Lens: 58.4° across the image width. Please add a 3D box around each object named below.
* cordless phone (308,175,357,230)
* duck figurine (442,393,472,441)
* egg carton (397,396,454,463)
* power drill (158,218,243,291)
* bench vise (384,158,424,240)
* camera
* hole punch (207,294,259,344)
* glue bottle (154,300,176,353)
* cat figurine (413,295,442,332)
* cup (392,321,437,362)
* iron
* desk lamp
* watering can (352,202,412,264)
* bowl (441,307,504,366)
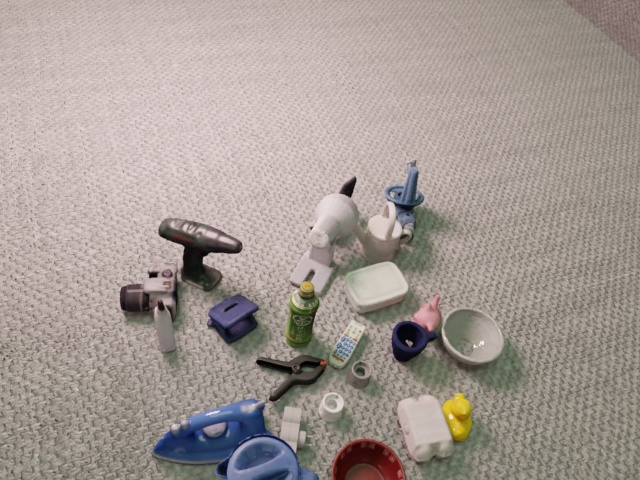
[{"bbox_3d":[0.045,-0.100,1.665,0.094,0.185,0.148,32,52,17],"label":"cordless phone"},{"bbox_3d":[0.327,0.411,1.343,0.077,0.086,0.104,9,49,-3],"label":"duck figurine"},{"bbox_3d":[0.240,0.433,1.319,0.107,0.069,0.150,-5,51,-14],"label":"egg carton"},{"bbox_3d":[-0.302,0.034,1.469,0.229,0.208,0.076,22,49,9],"label":"power drill"},{"bbox_3d":[0.270,-0.119,1.700,0.122,0.220,0.207,-10,52,-18],"label":"bench vise"},{"bbox_3d":[-0.428,0.125,1.439,0.137,0.101,0.143,-1,50,-11],"label":"camera"},{"bbox_3d":[-0.219,0.186,1.432,0.109,0.091,0.101,-32,62,-31],"label":"hole punch"},{"bbox_3d":[-0.368,0.191,1.345,0.037,0.173,0.078,-14,53,-21],"label":"glue bottle"},{"bbox_3d":[0.285,0.198,1.498,0.067,0.118,0.128,27,50,13],"label":"cat figurine"},{"bbox_3d":[0.230,0.264,1.446,0.118,0.095,0.091,-3,50,-13],"label":"cup"},{"bbox_3d":[-0.230,0.398,1.214,0.259,0.141,0.118,-9,52,-18],"label":"iron"},{"bbox_3d":[0.014,0.006,1.549,0.117,0.213,0.203,22,49,9],"label":"desk lamp"},{"bbox_3d":[0.173,-0.024,1.618,0.173,0.194,0.100,-13,53,-20],"label":"watering can"},{"bbox_3d":[0.387,0.262,1.490,0.167,0.075,0.167,5,49,-6],"label":"bowl"}]
